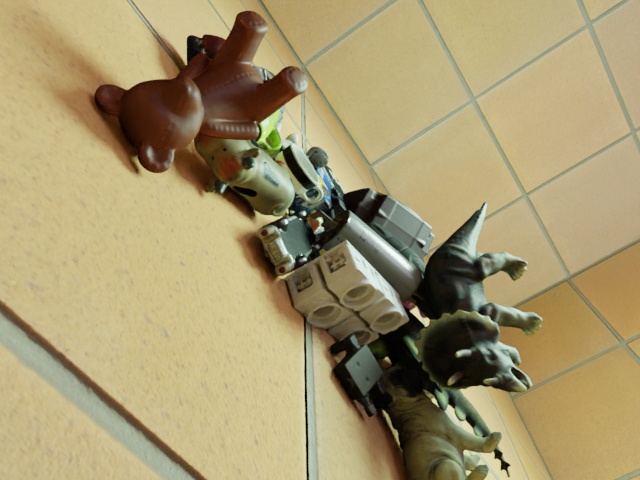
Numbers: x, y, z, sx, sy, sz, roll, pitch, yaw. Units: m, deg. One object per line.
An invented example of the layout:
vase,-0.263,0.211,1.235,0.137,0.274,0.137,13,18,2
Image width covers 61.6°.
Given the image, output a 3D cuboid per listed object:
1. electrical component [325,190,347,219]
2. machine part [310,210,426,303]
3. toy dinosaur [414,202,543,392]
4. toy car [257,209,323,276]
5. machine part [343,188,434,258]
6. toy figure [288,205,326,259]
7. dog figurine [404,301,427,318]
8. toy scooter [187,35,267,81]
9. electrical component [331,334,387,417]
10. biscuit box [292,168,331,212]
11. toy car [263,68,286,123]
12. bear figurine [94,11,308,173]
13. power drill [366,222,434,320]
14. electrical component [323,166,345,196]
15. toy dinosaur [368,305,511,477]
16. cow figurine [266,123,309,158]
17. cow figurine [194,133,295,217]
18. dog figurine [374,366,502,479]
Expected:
electrical component,0.023,-0.049,1.105,0.047,0.075,0.119,51,11,-28
machine part,0.084,0.030,0.885,0.243,0.079,0.079,41,18,-16
toy dinosaur,0.235,0.085,0.874,0.192,0.131,0.405,11,46,-17
toy car,-0.044,0.002,0.787,0.073,0.056,0.202,64,14,-3
machine part,0.138,-0.029,1.206,0.201,0.087,0.201,34,-11,-17
toy figure,-0.003,-0.002,0.950,0.154,0.058,0.064,59,-26,10
dog figurine,0.151,0.090,1.200,0.219,0.108,0.192,52,15,-15
toy scooter,-0.147,-0.269,0.865,0.075,0.135,0.184,101,-19,-44
electrical component,0.053,0.186,0.754,0.102,0.045,0.078,54,42,-5
biscuit box,-0.017,-0.105,1.115,0.059,0.063,0.203,56,13,-17
toy car,-0.119,-0.282,1.058,0.161,0.103,0.109,63,13,13
bear figurine,-0.128,-0.162,0.587,0.120,0.132,0.196,55,38,2
power drill,0.203,0.051,1.026,0.207,0.086,0.232,7,41,-53
electrical component,0.013,-0.126,1.287,0.134,0.058,0.115,34,29,-62
toy dinosaur,0.171,0.198,0.957,0.471,0.105,0.198,44,26,12
cow figurine,-0.062,-0.159,1.060,0.098,0.068,0.167,67,18,14
cow figurine,-0.102,-0.095,0.741,0.194,0.085,0.127,43,14,-52
dog figurine,0.134,0.287,0.763,0.191,0.121,0.172,32,34,16
